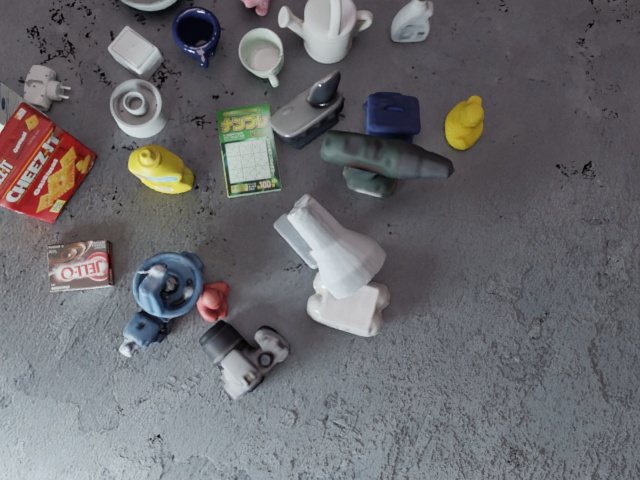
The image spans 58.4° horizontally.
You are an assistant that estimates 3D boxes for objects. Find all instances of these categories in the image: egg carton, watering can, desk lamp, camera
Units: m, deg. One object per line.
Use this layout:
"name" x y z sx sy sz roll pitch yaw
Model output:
"egg carton" 0.054 0.120 1.092 0.150 0.069 0.107 15 83 -1
"watering can" 0.012 -0.419 1.087 0.173 0.194 0.101 -27 85 -5
"desk lamp" 0.009 0.004 1.030 0.118 0.213 0.203 -44 87 -6
"camera" -0.146 0.204 1.057 0.143 0.100 0.137 -44 87 -6

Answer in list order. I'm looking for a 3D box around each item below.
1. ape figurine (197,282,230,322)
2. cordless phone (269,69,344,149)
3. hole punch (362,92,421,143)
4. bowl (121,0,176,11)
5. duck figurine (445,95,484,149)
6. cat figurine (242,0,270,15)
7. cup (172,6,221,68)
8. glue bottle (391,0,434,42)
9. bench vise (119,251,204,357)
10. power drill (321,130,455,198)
"ape figurine" -0.201 0.111 1.069 0.076 0.092 0.078 40 83 2
"cordless phone" -0.023 -0.255 1.072 0.147 0.185 0.094 -40 87 -6
"hole punch" 0.140 -0.244 1.126 0.108 0.091 0.101 3 83 -2
"bowl" -0.337 -0.526 1.142 0.167 0.074 0.167 0 84 -3
"duck figurine" 0.293 -0.236 1.135 0.077 0.086 0.105 17 83 0
"cat figurine" -0.118 -0.507 1.129 0.067 0.117 0.128 38 83 2
"cup" -0.232 -0.381 1.121 0.091 0.095 0.118 -15 84 -4
"glue bottle" 0.186 -0.438 1.108 0.078 0.173 0.037 -2 84 -3
"bench vise" -0.278 0.113 1.001 0.121 0.219 0.207 13 83 -1
"power drill" 0.113 -0.138 1.054 0.229 0.208 0.076 14 83 -1
